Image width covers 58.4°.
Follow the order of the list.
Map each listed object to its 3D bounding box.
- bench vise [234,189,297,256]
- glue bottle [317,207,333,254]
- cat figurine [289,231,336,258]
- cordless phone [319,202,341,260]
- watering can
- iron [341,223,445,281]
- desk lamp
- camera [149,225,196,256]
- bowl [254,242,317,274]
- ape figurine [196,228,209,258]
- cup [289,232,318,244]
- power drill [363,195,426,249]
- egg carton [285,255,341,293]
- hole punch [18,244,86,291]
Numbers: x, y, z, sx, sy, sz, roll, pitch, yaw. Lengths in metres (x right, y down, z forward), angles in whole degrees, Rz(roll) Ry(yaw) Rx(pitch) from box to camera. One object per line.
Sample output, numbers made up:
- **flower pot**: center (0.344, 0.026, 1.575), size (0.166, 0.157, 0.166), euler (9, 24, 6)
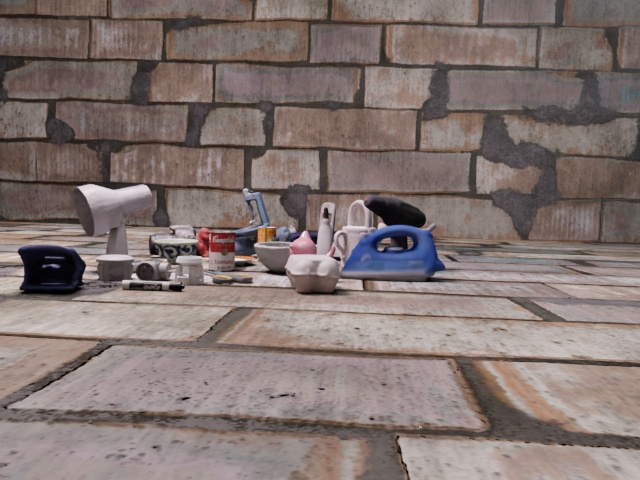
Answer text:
- **bench vise**: center (-0.185, -0.052, 1.831), size (0.208, 0.220, 0.121), euler (0, 5, -31)
- **glue bottle**: center (0.013, 0.005, 1.420), size (0.037, 0.173, 0.078), euler (2, 4, 5)
- **cat figurine**: center (-0.018, 0.038, 1.323), size (0.128, 0.118, 0.067), euler (0, 4, -24)
- **cordless phone**: center (0.058, -0.028, 1.850), size (0.147, 0.185, 0.094), euler (3, 4, 18)
- **watering can**: center (0.117, -0.016, 1.638), size (0.100, 0.194, 0.173), euler (5, 5, 35)
- **iron**: center (0.177, 0.026, 1.423), size (0.258, 0.141, 0.118), euler (1, 4, -11)
- **desk lamp**: center (-0.485, -0.030, 1.386), size (0.204, 0.213, 0.117), euler (-1, 5, -39)
- **camera**: center (-0.456, 0.003, 1.765), size (0.137, 0.101, 0.143), euler (0, 4, -23)
- **bowl**: center (-0.088, 0.047, 1.481), size (0.167, 0.075, 0.167), euler (2, 4, 0)
- **ape figurine**: center (-0.368, 0.007, 1.815), size (0.075, 0.092, 0.078), euler (5, 5, 42)
- **cup**: center (-0.051, 0.028, 1.641), size (0.091, 0.095, 0.118), euler (4, 4, 29)
- **power drill**: center (0.203, -0.017, 1.579), size (0.230, 0.208, 0.075), euler (-2, 5, -42)
- **egg carton**: center (-0.016, 0.070, 1.212), size (0.107, 0.069, 0.150), euler (1, 4, -12)
- **hole punch**: center (-0.510, 0.050, 1.090), size (0.109, 0.091, 0.101), euler (1, 4, -8)
